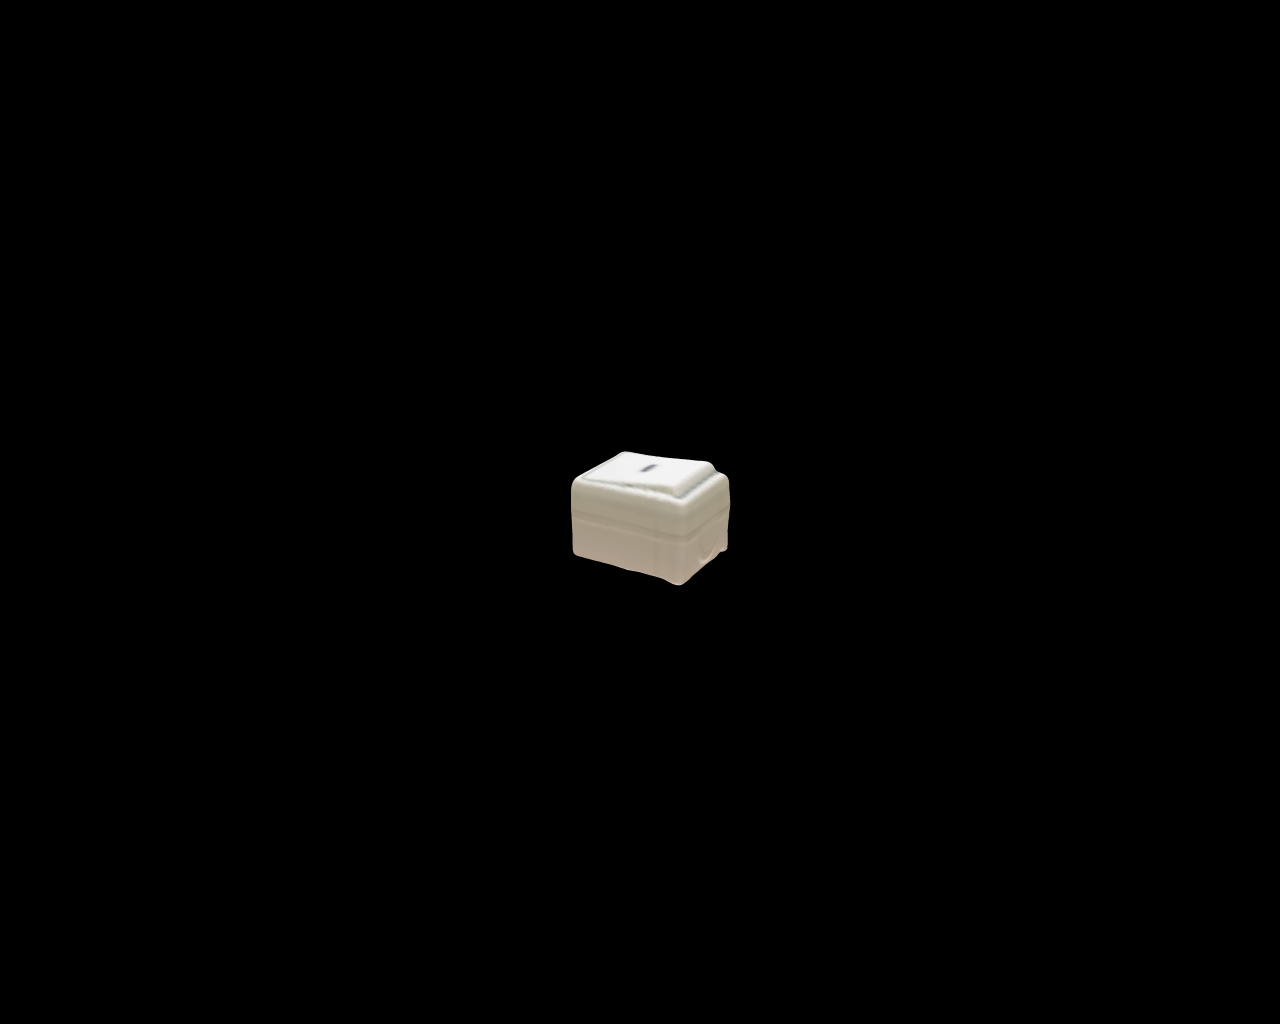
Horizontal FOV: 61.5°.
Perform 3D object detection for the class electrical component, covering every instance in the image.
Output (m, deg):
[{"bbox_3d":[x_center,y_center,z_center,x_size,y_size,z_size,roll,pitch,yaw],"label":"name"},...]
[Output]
[{"bbox_3d":[0.001,-0.003,0.650,0.096,0.061,0.062,14,27,29],"label":"electrical component"}]
